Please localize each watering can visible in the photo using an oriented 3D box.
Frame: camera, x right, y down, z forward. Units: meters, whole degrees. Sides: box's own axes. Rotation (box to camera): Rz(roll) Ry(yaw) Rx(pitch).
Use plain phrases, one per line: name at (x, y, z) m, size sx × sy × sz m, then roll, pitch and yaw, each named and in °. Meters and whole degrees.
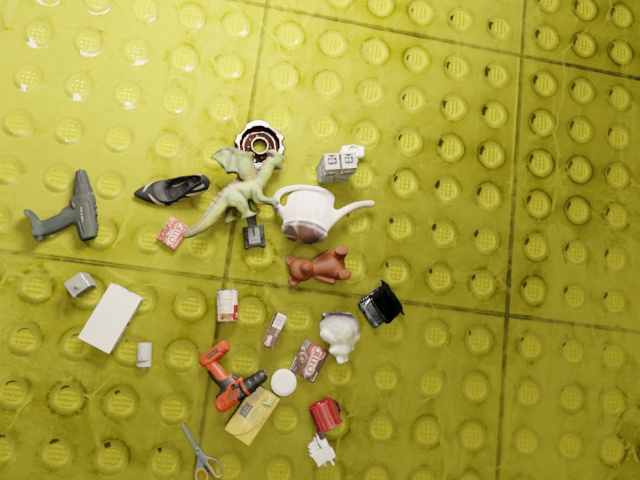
watering can at (0.005, -0.086, 1.719) m, size 0.348 × 0.101 × 0.230 m, roll 9°, pitch 54°, yaw 1°

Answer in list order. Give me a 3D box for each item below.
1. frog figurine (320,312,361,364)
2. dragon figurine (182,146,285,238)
frog figurine at (0.064, 0.319, 1.680) m, size 0.137 × 0.121 × 0.162 m, roll 12°, pitch 68°, yaw -26°
dragon figurine at (-0.280, -0.180, 1.658) m, size 0.414 × 0.122 × 0.240 m, roll -23°, pitch 104°, yaw -24°
